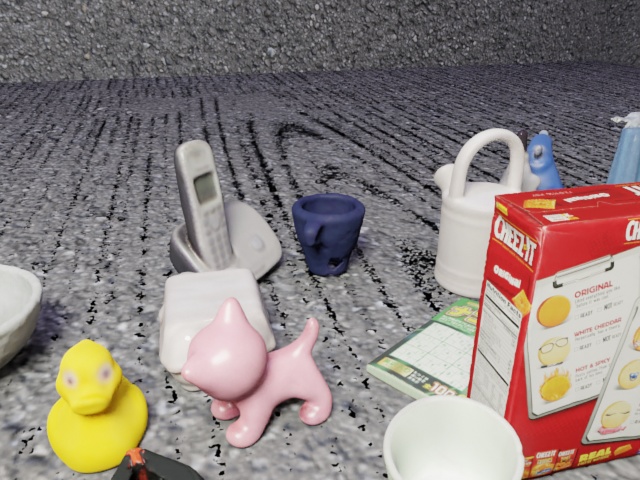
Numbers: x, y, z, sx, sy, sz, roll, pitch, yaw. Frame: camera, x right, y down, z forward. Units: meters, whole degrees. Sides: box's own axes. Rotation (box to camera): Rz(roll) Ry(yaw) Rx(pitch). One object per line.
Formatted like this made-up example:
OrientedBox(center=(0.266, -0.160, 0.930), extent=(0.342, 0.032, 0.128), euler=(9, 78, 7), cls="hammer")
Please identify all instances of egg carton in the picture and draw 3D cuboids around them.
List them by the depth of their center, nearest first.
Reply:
OrientedBox(center=(-0.105, 0.082, 0.568), extent=(0.107, 0.069, 0.150), euler=(-6, 25, -13), cls="egg carton")

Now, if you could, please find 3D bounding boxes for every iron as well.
OrientedBox(center=(0.342, -0.107, 0.907), extent=(0.118, 0.141, 0.259), euler=(9, 26, 20), cls="iron")

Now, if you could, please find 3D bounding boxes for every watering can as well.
OrientedBox(center=(0.190, -0.040, 0.690), extent=(0.101, 0.194, 0.172), euler=(-19, 30, -36), cls="watering can")

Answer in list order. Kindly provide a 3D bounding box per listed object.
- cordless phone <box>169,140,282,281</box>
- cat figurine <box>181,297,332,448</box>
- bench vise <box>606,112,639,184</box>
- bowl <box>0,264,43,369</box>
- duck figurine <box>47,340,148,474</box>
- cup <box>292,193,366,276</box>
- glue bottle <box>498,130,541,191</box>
OrientedBox(center=(-0.114, -0.034, 0.685), extent=(0.094, 0.185, 0.148), euler=(11, 26, 23), cls="cordless phone")
OrientedBox(center=(-0.053, 0.101, 0.468), extent=(0.128, 0.118, 0.067), euler=(-12, 27, -26), cls="cat figurine")
OrientedBox(center=(0.326, -0.014, 0.603), extent=(0.121, 0.220, 0.207), euler=(3, 24, 6), cls="bench vise")
OrientedBox(center=(-0.345, 0.091, 0.538), extent=(0.167, 0.075, 0.167), euler=(0, 24, 0), cls="bowl")
OrientedBox(center=(-0.183, 0.120, 0.461), extent=(0.078, 0.086, 0.104), euler=(-9, 26, -19), cls="duck figurine")
OrientedBox(center=(0.007, 0.003, 0.715), extent=(0.091, 0.095, 0.118), euler=(8, 25, 16), cls="cup")
OrientedBox(center=(0.260, -0.061, 0.764), extent=(0.078, 0.173, 0.037), euler=(-3, 25, -8), cls="glue bottle")
